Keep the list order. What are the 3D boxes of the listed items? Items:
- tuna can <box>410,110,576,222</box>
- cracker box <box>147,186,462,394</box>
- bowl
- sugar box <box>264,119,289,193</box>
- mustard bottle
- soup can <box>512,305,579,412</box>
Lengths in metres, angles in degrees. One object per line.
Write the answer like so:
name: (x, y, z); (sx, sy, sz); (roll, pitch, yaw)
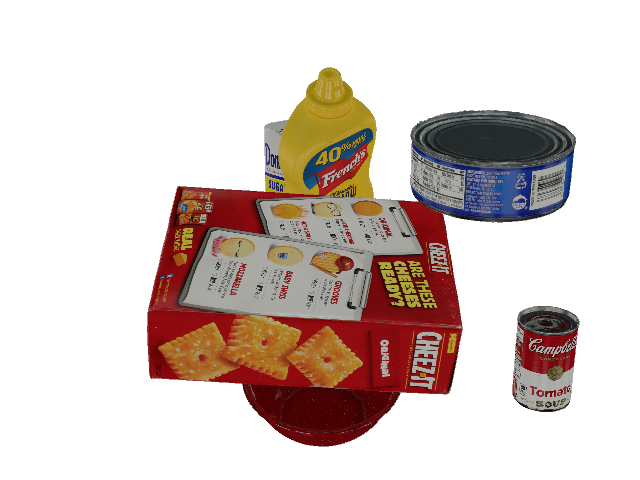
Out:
tuna can: (0.090, -0.041, 0.567); (0.086, 0.034, 0.086); (0, 24, 0)
cracker box: (-0.012, 0.035, 0.796); (0.213, 0.072, 0.164); (4, 34, -2)
bowl: (0.002, 0.157, 1.084); (0.162, 0.055, 0.162); (-1, 35, 1)
sugar box: (-0.031, -0.043, 1.241); (0.048, 0.176, 0.093); (-13, 27, -22)
mustard bottle: (0.007, -0.078, 0.973); (0.096, 0.192, 0.058); (-27, 54, -23)
soup can: (0.254, 0.134, 1.213); (0.068, 0.102, 0.068); (0, 23, 0)
